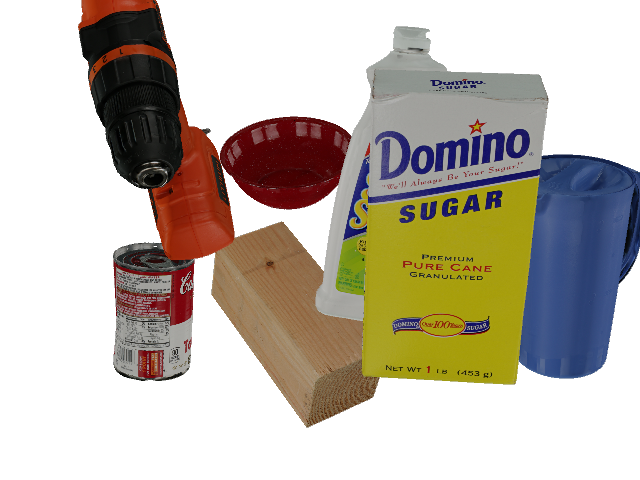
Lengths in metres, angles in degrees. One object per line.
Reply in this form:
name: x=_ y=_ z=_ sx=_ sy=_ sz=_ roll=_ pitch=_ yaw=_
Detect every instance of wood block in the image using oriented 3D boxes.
wood block: x=-0.028 y=0.087 z=1.161 sx=0.090 sy=0.090 sz=0.206 roll=-20 pitch=53 yaw=-27

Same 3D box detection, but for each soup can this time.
soup can: x=-0.142 y=0.060 z=0.905 sx=0.068 sy=0.102 sz=0.068 roll=4 pitch=17 yaw=-1

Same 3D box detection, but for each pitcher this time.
pitcher: x=0.291 y=0.029 z=1.226 sx=0.149 sy=0.243 sz=0.144 roll=5 pitch=25 yaw=16

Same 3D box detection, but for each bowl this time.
bowl: x=-0.037 y=-0.084 z=1.264 sx=0.162 sy=0.055 sz=0.162 roll=-2 pitch=36 yaw=1

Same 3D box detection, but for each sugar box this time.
sugar box: x=0.071 y=-0.005 z=0.598 sx=0.093 sy=0.176 sz=0.048 roll=2 pitch=29 yaw=4

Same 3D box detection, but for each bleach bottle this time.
bleach bottle: x=0.057 y=-0.057 z=0.918 sx=0.102 sy=0.251 sz=0.068 roll=7 pitch=16 yaw=8

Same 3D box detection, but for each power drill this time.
power drill: x=-0.103 y=-0.068 z=0.697 sx=0.057 sy=0.184 sz=0.187 roll=-14 pitch=-35 yaw=-1
